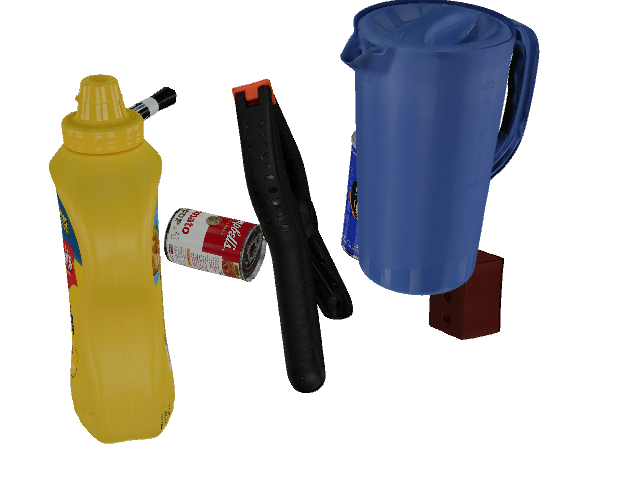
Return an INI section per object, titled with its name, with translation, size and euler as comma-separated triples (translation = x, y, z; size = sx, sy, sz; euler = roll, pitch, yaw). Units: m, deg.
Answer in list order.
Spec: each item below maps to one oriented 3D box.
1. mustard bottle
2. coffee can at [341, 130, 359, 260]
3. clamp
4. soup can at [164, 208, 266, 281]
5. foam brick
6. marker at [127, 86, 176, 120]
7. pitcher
[mustard bottle]
translation = -0.111, 0.006, 0.573
size = 0.058, 0.192, 0.096
euler = -4, 26, -12
[coffee can]
translation = 0.081, -0.054, 1.255
size = 0.103, 0.140, 0.103
euler = 4, 28, -2
[clamp]
translation = -0.019, -0.010, 0.768
size = 0.036, 0.210, 0.164
euler = -13, 5, 11
[soup can]
translation = -0.122, 0.004, 1.247
size = 0.102, 0.068, 0.068
euler = 13, 4, 19
[foam brick]
translation = 0.142, 0.051, 1.044
size = 0.051, 0.078, 0.053
euler = -11, 19, -33
[marker]
translation = -0.182, -0.116, 1.015
size = 0.020, 0.020, 0.120
euler = 0, 29, 44
[pitcher]
translation = 0.100, -0.081, 0.930
size = 0.149, 0.243, 0.144
euler = 9, 31, 13
